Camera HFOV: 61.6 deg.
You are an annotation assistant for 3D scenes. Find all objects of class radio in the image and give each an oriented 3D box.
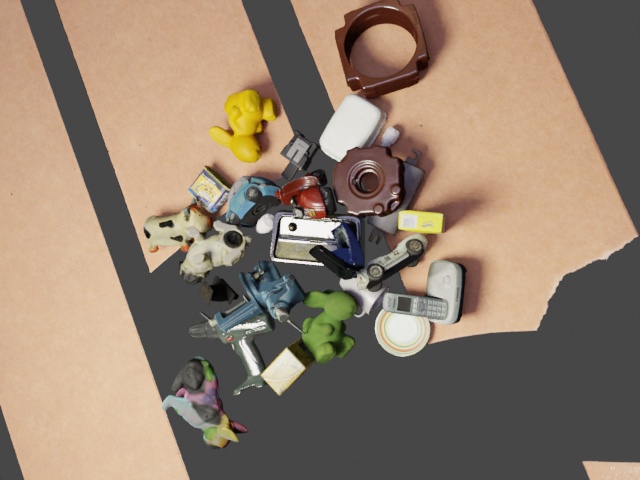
[{"bbox_3d":[-0.003,-0.004,1.328,0.230,0.073,0.131,4,91,12],"label":"radio"}]

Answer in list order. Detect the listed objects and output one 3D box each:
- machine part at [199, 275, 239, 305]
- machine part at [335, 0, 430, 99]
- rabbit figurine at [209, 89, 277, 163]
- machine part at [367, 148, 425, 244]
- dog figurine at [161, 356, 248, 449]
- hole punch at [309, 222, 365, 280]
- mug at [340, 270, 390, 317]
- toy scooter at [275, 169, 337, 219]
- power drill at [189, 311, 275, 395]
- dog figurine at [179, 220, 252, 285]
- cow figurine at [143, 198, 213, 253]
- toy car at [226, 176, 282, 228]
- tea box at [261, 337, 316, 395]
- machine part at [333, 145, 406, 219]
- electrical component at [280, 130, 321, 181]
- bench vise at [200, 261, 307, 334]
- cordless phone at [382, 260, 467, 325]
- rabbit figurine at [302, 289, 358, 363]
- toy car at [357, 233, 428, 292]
[{"bbox_3d":[-0.259,0.129,1.360,0.039,0.139,0.084,-43,80,11],"label":"machine part"},{"bbox_3d":[0.147,-0.453,1.282,0.201,0.087,0.201,-15,81,10],"label":"machine part"},{"bbox_3d":[-0.198,-0.278,1.359,0.163,0.122,0.173,-5,89,19],"label":"rabbit figurine"},{"bbox_3d":[0.181,-0.101,1.281,0.079,0.079,0.243,26,95,13],"label":"machine part"},{"bbox_3d":[-0.277,0.427,1.384,0.219,0.108,0.191,29,94,9],"label":"dog figurine"},{"bbox_3d":[0.050,0.027,1.218,0.116,0.142,0.092,41,72,-5],"label":"hole punch"},{"bbox_3d":[0.098,0.125,1.306,0.107,0.081,0.109,40,114,20],"label":"mug"},{"bbox_3d":[-0.038,-0.104,1.291,0.135,0.184,0.075,-15,126,-2],"label":"toy scooter"},{"bbox_3d":[-0.212,0.288,1.385,0.232,0.086,0.207,-19,77,11],"label":"power drill"},{"bbox_3d":[-0.272,0.044,1.384,0.172,0.190,0.121,2,64,-16],"label":"dog figurine"},{"bbox_3d":[-0.369,-0.037,1.401,0.195,0.085,0.127,-3,122,16],"label":"cow figurine"},{"bbox_3d":[-0.179,-0.108,1.368,0.161,0.109,0.103,-43,63,23],"label":"toy car"},{"bbox_3d":[-0.064,0.297,1.293,0.068,0.169,0.098,45,98,9],"label":"tea box"},{"bbox_3d":[0.112,-0.135,1.239,0.180,0.056,0.179,-2,85,22],"label":"machine part"},{"bbox_3d":[-0.061,-0.208,1.361,0.075,0.047,0.119,40,97,12],"label":"electrical component"},{"bbox_3d":[-0.159,0.156,1.303,0.241,0.128,0.224,-32,47,-1],"label":"bench vise"},{"bbox_3d":[0.242,0.115,1.253,0.184,0.088,0.146,6,91,12],"label":"cordless phone"},{"bbox_3d":[0.033,0.184,1.294,0.159,0.121,0.170,52,126,37],"label":"rabbit figurine"},{"bbox_3d":[0.167,0.054,1.247,0.202,0.073,0.056,-30,63,-17],"label":"toy car"}]
